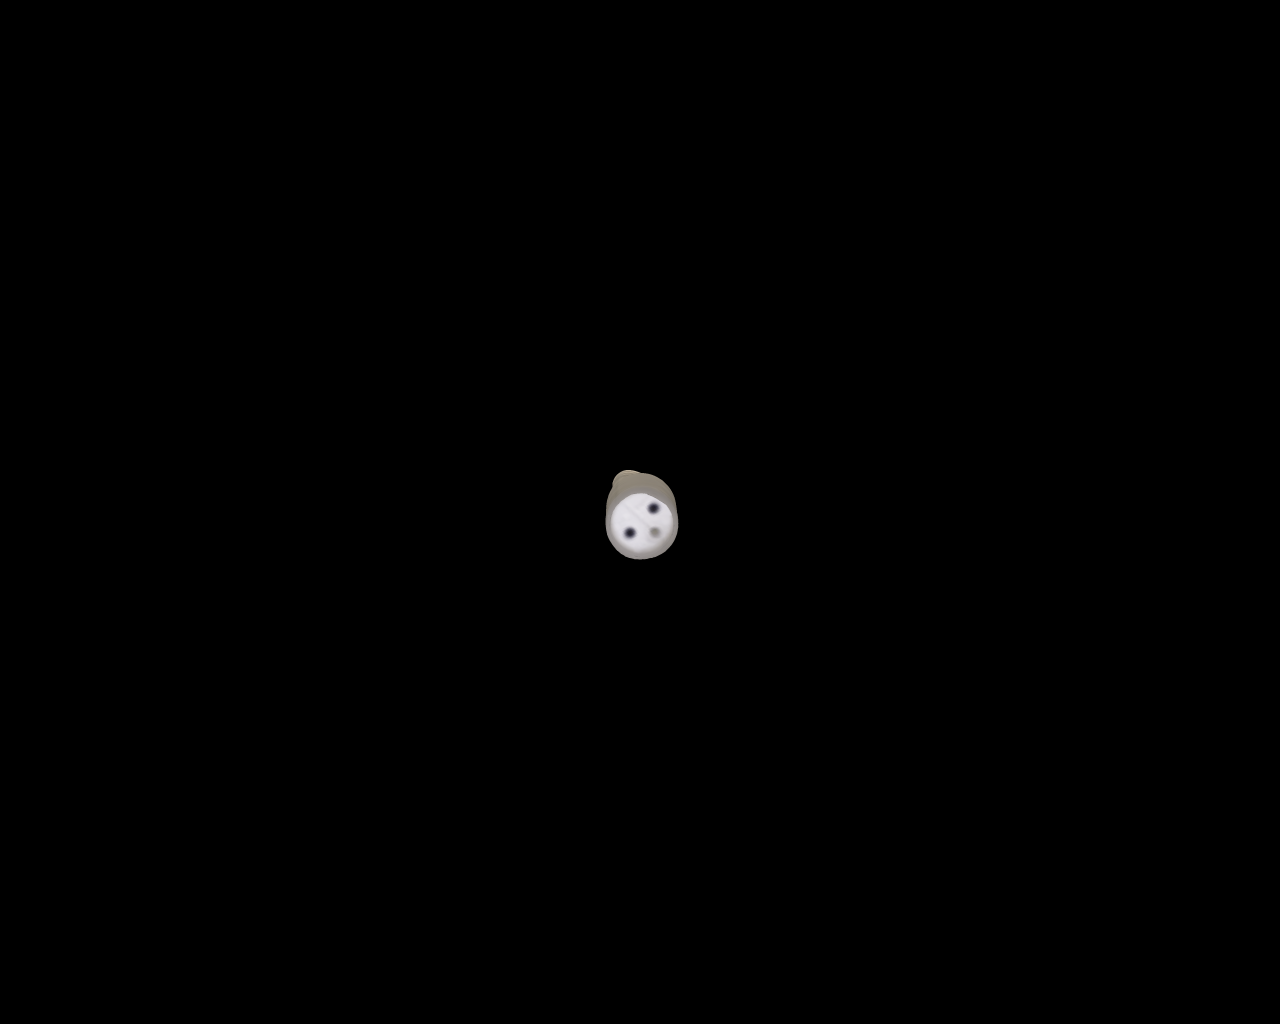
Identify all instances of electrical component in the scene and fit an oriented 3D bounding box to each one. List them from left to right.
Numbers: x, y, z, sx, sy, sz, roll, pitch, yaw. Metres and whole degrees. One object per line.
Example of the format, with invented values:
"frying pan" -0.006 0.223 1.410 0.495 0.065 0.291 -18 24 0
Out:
"electrical component" 0.001 -0.003 0.650 0.043 0.043 0.081 0 16 0
